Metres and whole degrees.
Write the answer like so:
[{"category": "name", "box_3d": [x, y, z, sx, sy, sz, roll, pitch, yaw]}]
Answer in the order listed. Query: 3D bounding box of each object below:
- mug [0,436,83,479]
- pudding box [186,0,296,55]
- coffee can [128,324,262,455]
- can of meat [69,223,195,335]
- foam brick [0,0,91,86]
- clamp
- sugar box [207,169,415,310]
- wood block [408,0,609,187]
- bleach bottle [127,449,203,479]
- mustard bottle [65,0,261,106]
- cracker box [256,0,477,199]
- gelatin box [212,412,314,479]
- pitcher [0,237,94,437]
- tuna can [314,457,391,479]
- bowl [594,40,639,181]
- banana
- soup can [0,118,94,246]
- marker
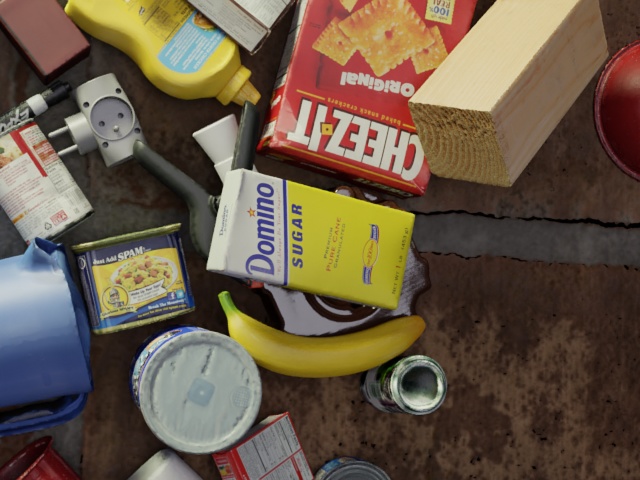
[{"category": "mug", "box_3d": [-0.257, 0.241, 0.949, 0.117, 0.093, 0.081, -34, 103, 18]}, {"category": "pudding box", "box_3d": [-0.082, -0.239, 1.002, 0.113, 0.039, 0.090, 37, 43, -8]}, {"category": "coffee can", "box_3d": [-0.115, 0.129, 0.952, 0.102, 0.140, 0.103, 0, 88, -14]}, {"category": "can of meat", "box_3d": [-0.171, 0.035, 0.983, 0.102, 0.057, 0.084, -13, 93, -18]}, {"category": "foam brick", "box_3d": [-0.254, -0.189, 0.973, 0.051, 0.053, 0.078, -39, 98, -12]}, {"category": "clamp", "box_3d": [-0.098, -0.034, 0.972, 0.120, 0.039, 0.171, -13, 87, -4]}, {"category": "sugar box", "box_3d": [-0.006, 0.001, 0.958, 0.176, 0.048, 0.093, 13, 84, -26]}, {"category": "wood block", "box_3d": [0.183, -0.153, 1.015, 0.205, 0.091, 0.090, -50, 133, -30]}, {"category": "bleach bottle", "box_3d": [-0.092, 0.317, 0.994, 0.102, 0.068, 0.251, -43, 100, -14]}, {"category": "mustard bottle", "box_3d": [-0.135, -0.189, 0.998, 0.191, 0.058, 0.096, 38, 63, -10]}, {"category": "cracker box", "box_3d": [0.047, -0.164, 1.036, 0.164, 0.072, 0.213, 16, 85, -13]}, {"category": "gelatin box", "box_3d": [-0.052, 0.213, 1.002, 0.089, 0.030, 0.073, -27, 96, -49]}, {"category": "pitcher", "box_3d": [-0.320, 0.101, 0.919, 0.242, 0.145, 0.149, -12, 78, -10]}, {"category": "tuna can", "box_3d": [0.030, 0.255, 1.039, 0.086, 0.034, 0.086, 0, 88, -14]}, {"category": "bowl", "box_3d": [0.374, -0.139, 1.124, 0.162, 0.055, 0.162, 0, 89, -13]}, {"category": "banana", "box_3d": [0.001, 0.093, 0.982, 0.197, 0.037, 0.069, 8, 91, -13]}, {"category": "soup can", "box_3d": [-0.258, -0.049, 0.960, 0.068, 0.069, 0.102, -34, 97, -12]}, {"category": "marker", "box_3d": [-0.282, -0.111, 0.981, 0.121, 0.020, 0.020, -34, 96, -13]}]
